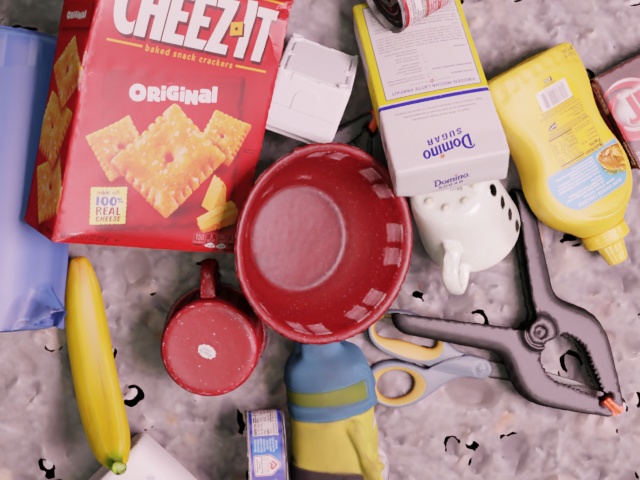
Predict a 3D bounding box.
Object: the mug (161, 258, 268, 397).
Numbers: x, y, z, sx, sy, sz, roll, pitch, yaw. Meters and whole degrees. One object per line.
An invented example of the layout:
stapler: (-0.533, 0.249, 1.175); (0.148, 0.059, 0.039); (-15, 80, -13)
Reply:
mug: (-0.091, 0.074, 0.908); (0.093, 0.081, 0.117); (0, 94, -2)

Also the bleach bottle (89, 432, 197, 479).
bleach bottle: (-0.102, 0.289, 0.934); (0.102, 0.068, 0.251); (-43, 96, -1)

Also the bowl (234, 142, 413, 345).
bowl: (-0.006, 0.001, 0.867); (0.161, 0.055, 0.162); (-3, 97, -27)

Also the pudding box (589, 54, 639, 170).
pudding box: (0.302, -0.125, 0.926); (0.113, 0.039, 0.090); (-28, 94, 0)

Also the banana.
banana: (-0.188, 0.113, 0.908); (0.037, 0.070, 0.198); (-4, 63, -30)

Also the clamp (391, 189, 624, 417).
clamp: (0.190, 0.069, 0.932); (0.210, 0.036, 0.164); (38, 86, -2)

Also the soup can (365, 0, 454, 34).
soup can: (0.090, -0.220, 0.861); (0.102, 0.068, 0.068); (-31, 95, -11)

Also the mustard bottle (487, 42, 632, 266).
mustard bottle: (0.214, -0.066, 0.916); (0.096, 0.058, 0.191); (-30, 95, -20)

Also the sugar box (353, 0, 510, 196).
sugar box: (0.088, -0.123, 0.874); (0.093, 0.048, 0.176); (-10, 62, 0)

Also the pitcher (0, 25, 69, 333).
pitcher: (-0.273, -0.048, 0.880); (0.149, 0.145, 0.243); (7, 90, -15)

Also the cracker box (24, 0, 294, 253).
cracker box: (-0.122, -0.100, 0.820); (0.163, 0.072, 0.214); (6, 104, -37)

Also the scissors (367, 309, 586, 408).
scissors: (0.127, 0.128, 0.952); (0.201, 0.016, 0.096); (26, 94, -3)

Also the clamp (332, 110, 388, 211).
clamp: (0.018, -0.028, 0.927); (0.120, 0.039, 0.171); (36, 94, -15)

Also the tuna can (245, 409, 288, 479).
tuna can: (-0.046, 0.189, 0.916); (0.033, 0.086, 0.086); (-3, 94, -4)
